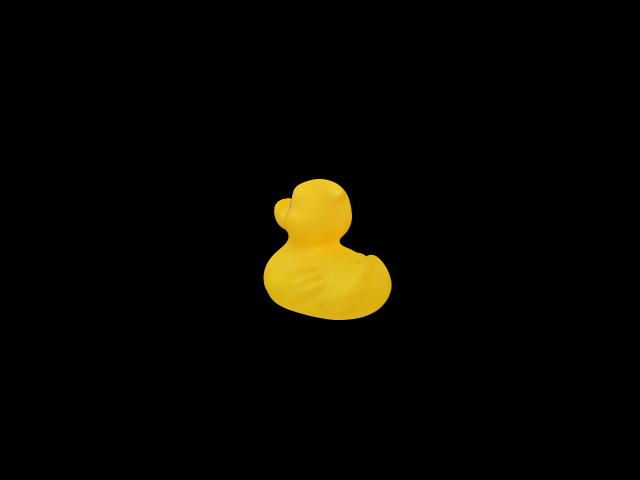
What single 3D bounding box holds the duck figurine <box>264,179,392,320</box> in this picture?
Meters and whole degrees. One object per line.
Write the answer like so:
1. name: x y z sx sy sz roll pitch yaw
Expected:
1. duck figurine: 0.004 0.001 0.400 0.078 0.086 0.104 -17 26 -41
